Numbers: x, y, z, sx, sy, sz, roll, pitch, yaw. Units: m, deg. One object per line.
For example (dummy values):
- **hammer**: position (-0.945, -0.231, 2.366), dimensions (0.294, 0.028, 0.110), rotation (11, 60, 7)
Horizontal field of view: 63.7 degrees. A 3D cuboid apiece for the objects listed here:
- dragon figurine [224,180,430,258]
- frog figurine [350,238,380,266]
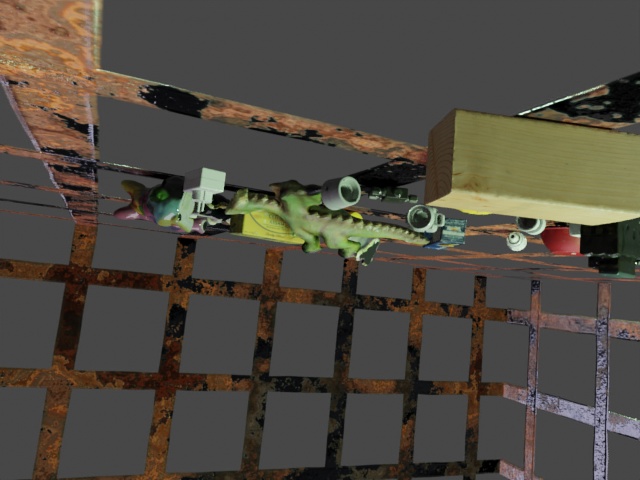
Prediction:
- **dragon figurine**: position (0.003, -0.052, 1.037), dimensions (0.410, 0.124, 0.240), rotation (4, 165, 20)
- **frog figurine**: position (0.087, -0.016, 1.455), dimensions (0.161, 0.121, 0.137), rotation (43, -159, 26)
